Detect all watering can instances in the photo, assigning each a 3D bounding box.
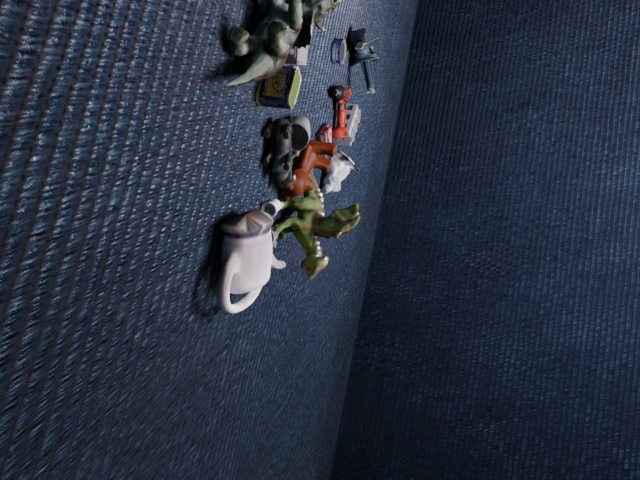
[{"bbox_3d":[-0.154,0.033,1.218,0.352,0.104,0.221,-43,140,-66],"label":"watering can"}]

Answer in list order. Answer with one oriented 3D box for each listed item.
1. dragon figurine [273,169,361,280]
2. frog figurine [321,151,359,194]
[{"bbox_3d":[0.005,-0.076,1.516,0.119,0.243,0.418,68,36,-56],"label":"dragon figurine"},{"bbox_3d":[0.052,-0.247,1.922,0.159,0.123,0.137,-44,175,2],"label":"frog figurine"}]
